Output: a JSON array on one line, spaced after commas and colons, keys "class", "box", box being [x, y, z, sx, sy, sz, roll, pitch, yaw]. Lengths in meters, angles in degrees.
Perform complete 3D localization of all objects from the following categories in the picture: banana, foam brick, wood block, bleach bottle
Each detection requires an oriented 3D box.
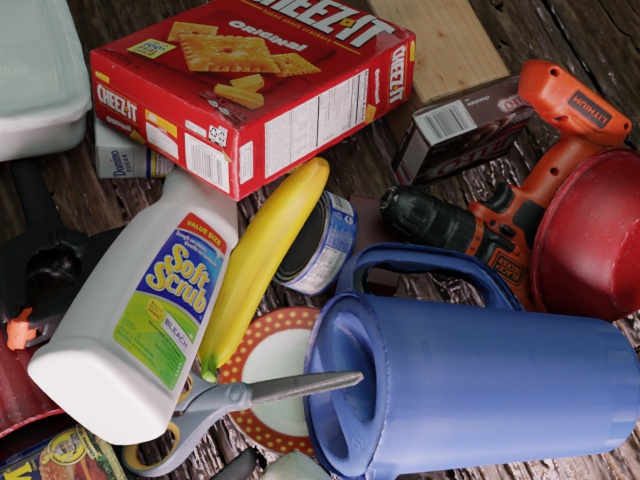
[{"class": "banana", "box": [-0.049, 0.024, 0.843, 0.037, 0.070, 0.197, 32, 77, -28]}, {"class": "foam brick", "box": [0.040, 0.010, 0.897, 0.053, 0.051, 0.078, 12, 64, -6]}, {"class": "wood block", "box": [0.077, -0.200, 0.978, 0.090, 0.091, 0.206, -20, 70, -18]}, {"class": "bleach bottle", "box": [-0.119, 0.022, 0.789, 0.102, 0.068, 0.250, 51, 38, -30]}]

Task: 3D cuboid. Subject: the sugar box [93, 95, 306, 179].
[{"class": "sugar box", "box": [-0.104, -0.098, 0.913, 0.176, 0.048, 0.093, -4, 47, -9]}]

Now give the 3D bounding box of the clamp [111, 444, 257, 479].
[{"class": "clamp", "box": [-0.113, 0.212, 0.783, 0.120, 0.039, 0.171, 5, 64, 2]}]

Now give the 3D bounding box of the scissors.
[{"class": "scissors", "box": [-0.067, 0.128, 0.754, 0.202, 0.016, 0.096, 3, 69, 32]}]

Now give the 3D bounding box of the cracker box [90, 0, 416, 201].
[{"class": "cracker box", "box": [-0.051, -0.134, 0.864, 0.164, 0.072, 0.213, 31, 46, 30]}]

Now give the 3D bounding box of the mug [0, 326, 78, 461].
[{"class": "mug", "box": [-0.234, 0.121, 0.783, 0.117, 0.093, 0.081, -36, 67, 13]}]

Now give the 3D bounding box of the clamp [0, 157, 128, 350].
[{"class": "clamp", "box": [-0.202, 0.004, 0.826, 0.164, 0.036, 0.209, 22, 36, 5]}]

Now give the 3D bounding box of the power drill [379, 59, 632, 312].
[{"class": "power drill", "box": [0.158, -0.051, 0.882, 0.184, 0.057, 0.187, 30, 92, -26]}]

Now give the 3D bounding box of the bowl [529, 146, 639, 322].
[{"class": "bowl", "box": [0.247, 0.007, 0.877, 0.162, 0.162, 0.055, -36, 39, -23]}]

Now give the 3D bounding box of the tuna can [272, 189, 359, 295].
[{"class": "tuna can", "box": [-0.006, 0.001, 0.872, 0.033, 0.086, 0.086, 23, 61, -28]}]

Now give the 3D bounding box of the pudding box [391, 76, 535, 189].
[{"class": "pudding box", "box": [0.126, -0.092, 0.938, 0.113, 0.090, 0.039, -20, 69, -17]}]

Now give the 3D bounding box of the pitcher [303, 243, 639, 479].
[{"class": "pitcher", "box": [0.117, 0.099, 0.807, 0.242, 0.149, 0.145, 4, 26, -26]}]

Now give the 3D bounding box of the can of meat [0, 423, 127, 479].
[{"class": "can of meat", "box": [-0.174, 0.185, 0.745, 0.083, 0.057, 0.102, -25, 63, -14]}]
